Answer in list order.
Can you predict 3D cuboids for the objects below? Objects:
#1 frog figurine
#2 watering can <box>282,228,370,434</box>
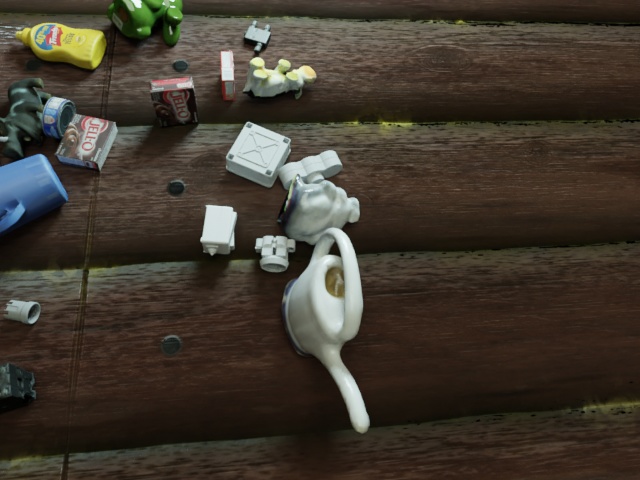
[{"bbox_3d":[0.003,-0.053,1.051,0.159,0.124,0.136,18,98,-8],"label":"frog figurine"},{"bbox_3d":[0.012,0.154,0.899,0.104,0.220,0.354,8,64,-23],"label":"watering can"}]
